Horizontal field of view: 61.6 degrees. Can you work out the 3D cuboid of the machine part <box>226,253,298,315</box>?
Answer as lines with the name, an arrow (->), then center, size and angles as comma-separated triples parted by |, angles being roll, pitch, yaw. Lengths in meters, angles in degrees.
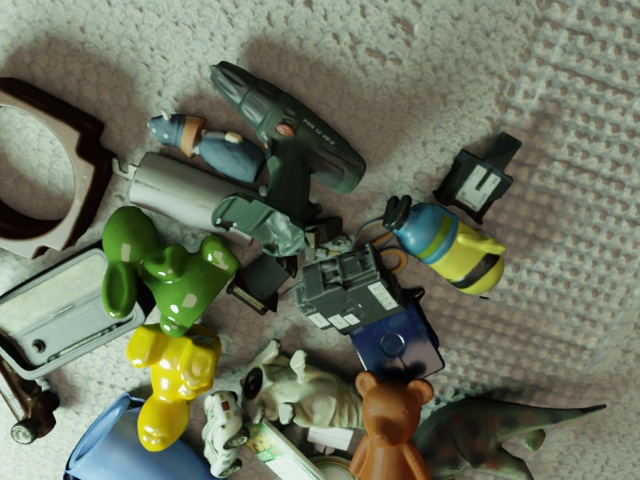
machine part -> -0.077, 0.056, 0.754 | 0.084, 0.039, 0.139 | 39, 133, -4

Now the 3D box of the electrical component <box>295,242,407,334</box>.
electrical component -> 0.036, 0.072, 0.736 | 0.134, 0.058, 0.114 | -21, 137, 15

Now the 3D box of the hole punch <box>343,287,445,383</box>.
hole punch -> 0.109, 0.149, 0.776 | 0.142, 0.092, 0.115 | -29, 102, 14

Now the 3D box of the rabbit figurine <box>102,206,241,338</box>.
rabbit figurine -> -0.219, 0.037, 0.708 | 0.170, 0.121, 0.159 | 40, 73, -8

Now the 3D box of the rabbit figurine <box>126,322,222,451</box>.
rabbit figurine -> -0.214, 0.205, 0.766 | 0.122, 0.162, 0.173 | 14, 87, -5

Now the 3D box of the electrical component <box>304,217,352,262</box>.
electrical component -> -0.002, -0.002, 0.720 | 0.078, 0.102, 0.045 | -10, 100, 22

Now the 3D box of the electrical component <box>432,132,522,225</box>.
electrical component -> 0.212, -0.088, 0.710 | 0.075, 0.048, 0.119 | 25, 107, -8

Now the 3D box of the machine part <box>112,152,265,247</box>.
machine part -> -0.160, -0.053, 0.716 | 0.243, 0.079, 0.079 | 20, 108, -6

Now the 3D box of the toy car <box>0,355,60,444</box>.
toy car -> -0.457, 0.210, 0.809 | 0.053, 0.089, 0.202 | -17, 107, 8

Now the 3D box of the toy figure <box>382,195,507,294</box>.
toy figure -> 0.166, 0.006, 0.723 | 0.180, 0.082, 0.089 | 25, 109, -15

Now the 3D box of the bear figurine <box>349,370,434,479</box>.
bear figurine -> 0.089, 0.280, 0.702 | 0.120, 0.132, 0.195 | 7, 112, 21

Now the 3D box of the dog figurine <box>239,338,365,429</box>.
dog figurine -> -0.008, 0.238, 0.815 | 0.190, 0.172, 0.121 | 29, 76, -35

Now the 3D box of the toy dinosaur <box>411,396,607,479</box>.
toy dinosaur -> 0.213, 0.316, 0.820 | 0.192, 0.131, 0.405 | 43, 99, -13

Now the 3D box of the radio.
radio -> -0.360, 0.099, 0.775 | 0.230, 0.073, 0.131 | -26, 106, 11

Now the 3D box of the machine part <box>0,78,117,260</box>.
machine part -> -0.389, -0.094, 0.704 | 0.201, 0.087, 0.201 | 27, 106, -8

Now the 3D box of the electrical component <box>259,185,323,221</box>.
electrical component -> -0.037, -0.052, 0.720 | 0.063, 0.094, 0.021 | 44, 113, 26

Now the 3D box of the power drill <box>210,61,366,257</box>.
power drill -> -0.060, -0.094, 0.646 | 0.232, 0.207, 0.086 | 30, 136, -17

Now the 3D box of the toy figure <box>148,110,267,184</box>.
toy figure -> -0.147, -0.123, 0.703 | 0.154, 0.058, 0.064 | 26, 101, -3

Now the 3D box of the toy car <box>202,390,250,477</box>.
toy car -> -0.146, 0.292, 0.803 | 0.056, 0.074, 0.201 | -10, 142, -24
